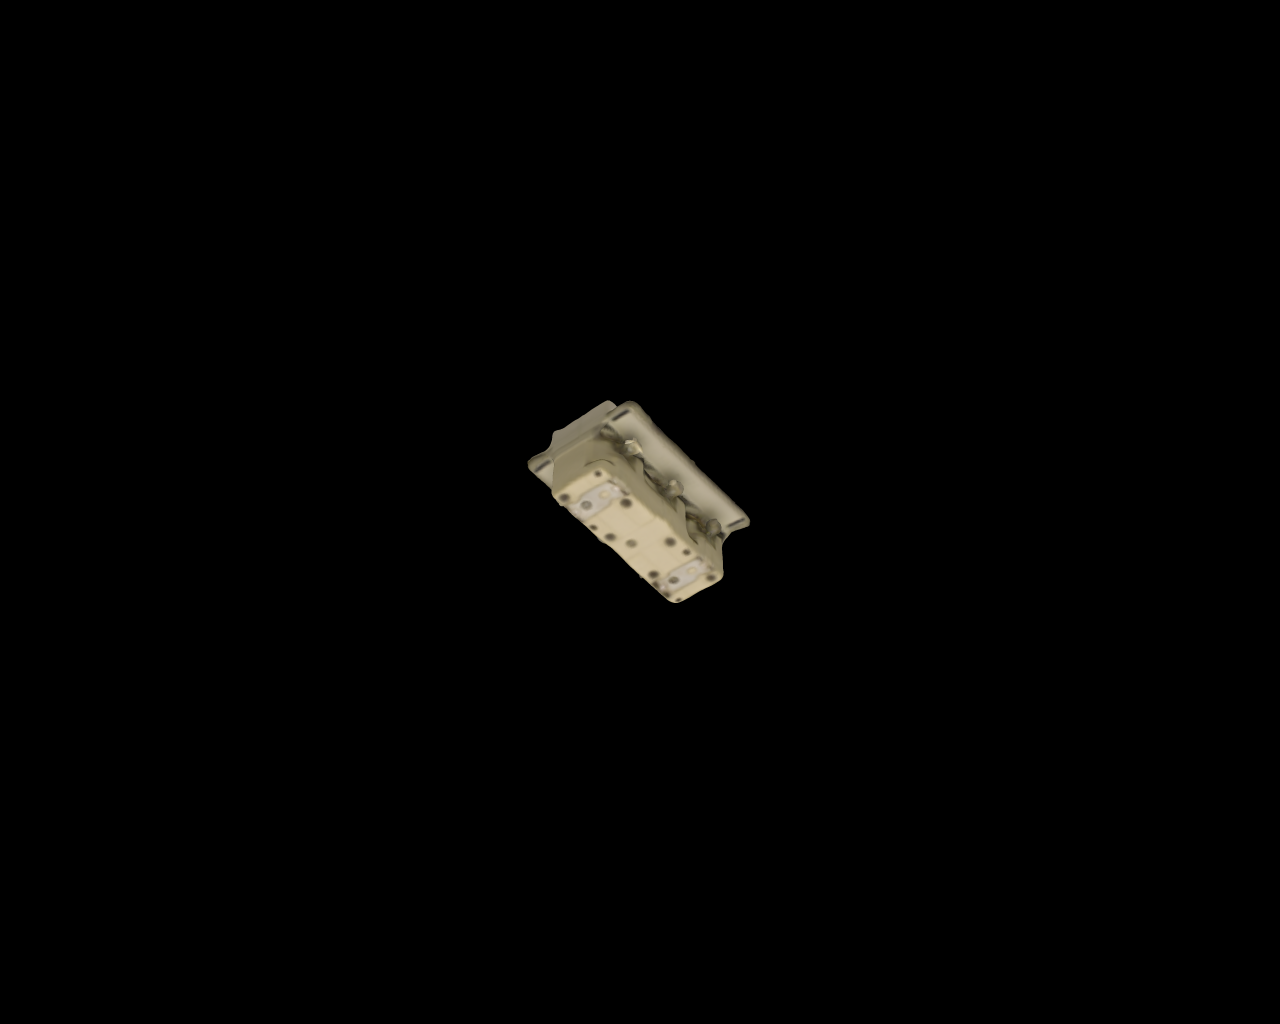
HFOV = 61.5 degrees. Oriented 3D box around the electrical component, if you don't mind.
[{"bbox_3d":[0.001,-0.003,0.650,0.078,0.063,0.121,-30,-54,24],"label":"electrical component"}]
